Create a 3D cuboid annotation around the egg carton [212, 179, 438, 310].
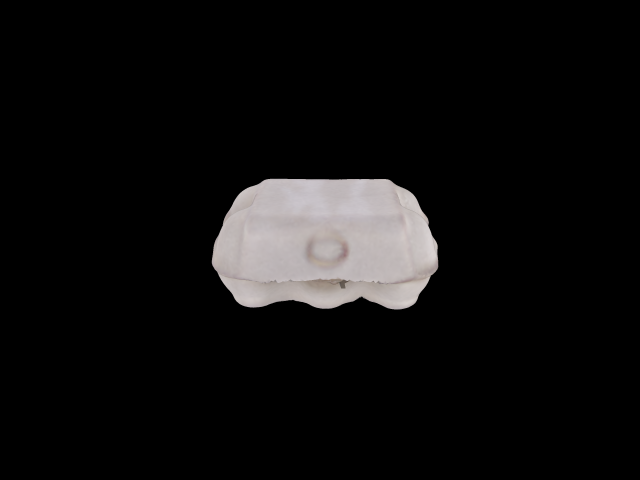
[{"bbox_3d":[0.004,0.001,0.400,0.150,0.069,0.107,0,24,0],"label":"egg carton"}]
